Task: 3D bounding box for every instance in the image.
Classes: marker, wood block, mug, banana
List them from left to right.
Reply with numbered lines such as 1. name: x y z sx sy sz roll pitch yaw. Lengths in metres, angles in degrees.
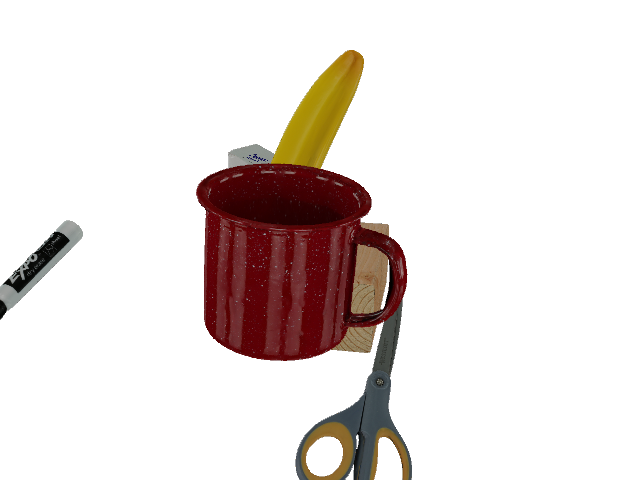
1. marker: -0.224 0.028 0.813 0.020 0.020 0.121 0 38 35
2. mug: -0.010 0.014 0.576 0.117 0.081 0.093 11 25 14
3. banana: -0.014 -0.052 0.817 0.037 0.197 0.070 27 -18 -32
4. wood block: 0.032 0.053 1.342 0.091 0.090 0.206 4 22 7

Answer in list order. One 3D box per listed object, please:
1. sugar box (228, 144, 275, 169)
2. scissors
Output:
1. sugar box: -0.062 -0.009 1.180 0.048 0.176 0.093 -17 28 -27
2. scissors: 0.027 0.118 0.830 0.096 0.202 0.016 3 -35 -9
